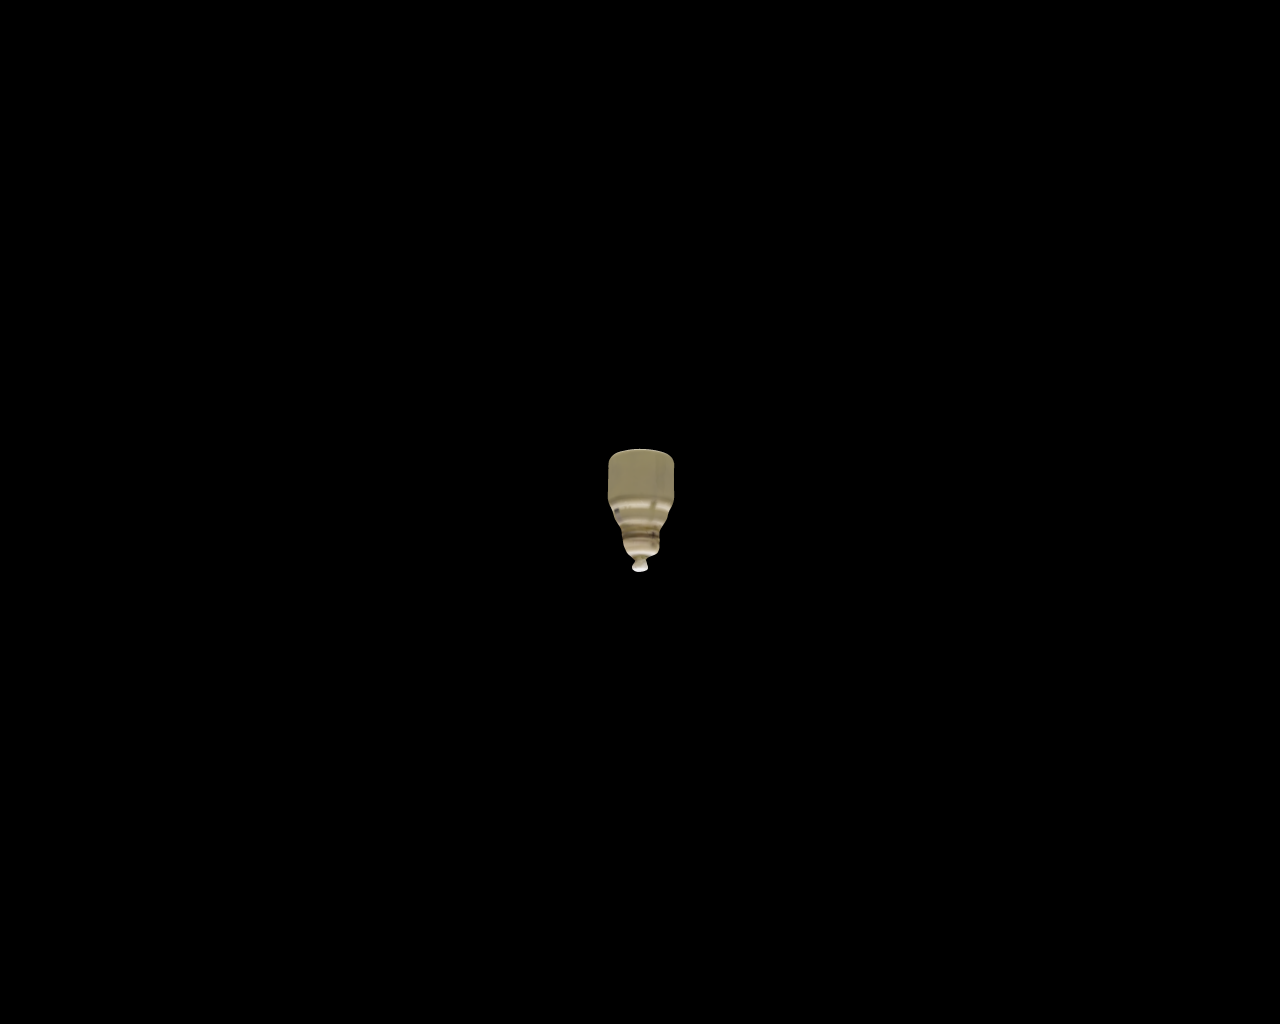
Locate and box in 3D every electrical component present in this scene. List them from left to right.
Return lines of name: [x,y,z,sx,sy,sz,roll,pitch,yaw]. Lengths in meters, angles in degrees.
electrical component: [0.001,-0.003,0.650,0.040,0.078,0.040,0,-11,0]
